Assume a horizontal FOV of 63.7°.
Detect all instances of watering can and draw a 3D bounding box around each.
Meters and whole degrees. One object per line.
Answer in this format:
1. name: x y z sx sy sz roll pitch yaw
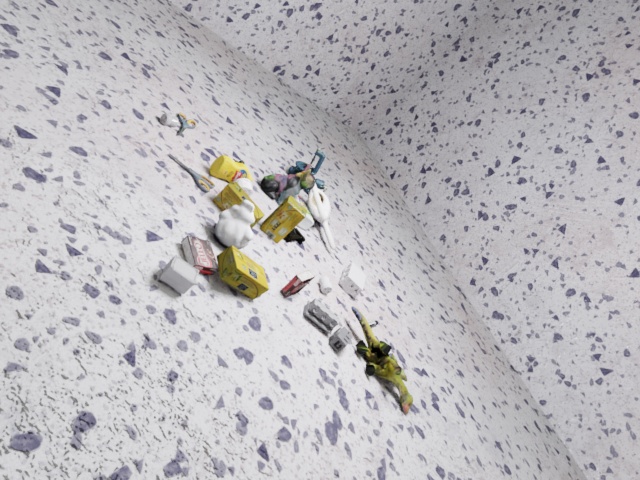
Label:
1. watering can: 0.007 -0.121 2.398 0.224 0.104 0.348 36 36 -88

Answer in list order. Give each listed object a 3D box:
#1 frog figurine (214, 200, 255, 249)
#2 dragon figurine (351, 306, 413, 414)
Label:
1. frog figurine: -0.273 -0.050 1.724 0.137 0.157 0.124 48 22 2
2. dragon figurine: 0.243 0.448 1.942 0.238 0.121 0.419 48 15 -51
